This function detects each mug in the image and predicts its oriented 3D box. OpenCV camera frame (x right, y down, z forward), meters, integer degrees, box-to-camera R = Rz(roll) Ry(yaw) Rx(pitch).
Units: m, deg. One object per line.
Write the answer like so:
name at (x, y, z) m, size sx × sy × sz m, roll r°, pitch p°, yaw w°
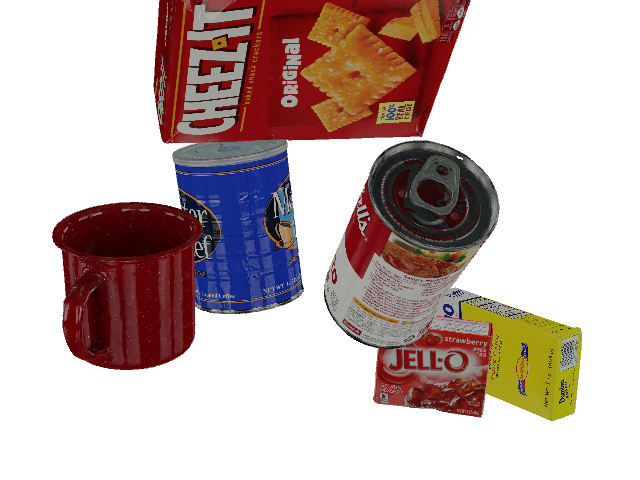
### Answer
mug at (-0.125, 0.034, 0.673) m, size 0.093 × 0.081 × 0.117 m, roll 9°, pitch 25°, yaw 15°

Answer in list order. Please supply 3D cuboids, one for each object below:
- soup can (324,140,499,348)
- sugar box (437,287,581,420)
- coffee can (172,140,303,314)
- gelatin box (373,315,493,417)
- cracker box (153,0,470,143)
soup can at (0.045, 0.005, 0.567) m, size 0.068 × 0.068 × 0.102 m, roll 0°, pitch -34°, yaw -16°
sugar box at (0.190, 0.116, 1.127) m, size 0.048 × 0.093 × 0.177 m, roll -10°, pitch 18°, yaw -42°
coffee can at (-0.073, -0.016, 0.964) m, size 0.103 × 0.140 × 0.103 m, roll -6°, pitch 15°, yaw 1°
gelatin box at (0.089, 0.098, 0.851) m, size 0.089 × 0.073 × 0.030 m, roll 7°, pitch 22°, yaw 9°
cracker box at (-0.010, -0.148, 0.792) m, size 0.213 × 0.072 × 0.164 m, roll -4°, pitch -34°, yaw -14°
